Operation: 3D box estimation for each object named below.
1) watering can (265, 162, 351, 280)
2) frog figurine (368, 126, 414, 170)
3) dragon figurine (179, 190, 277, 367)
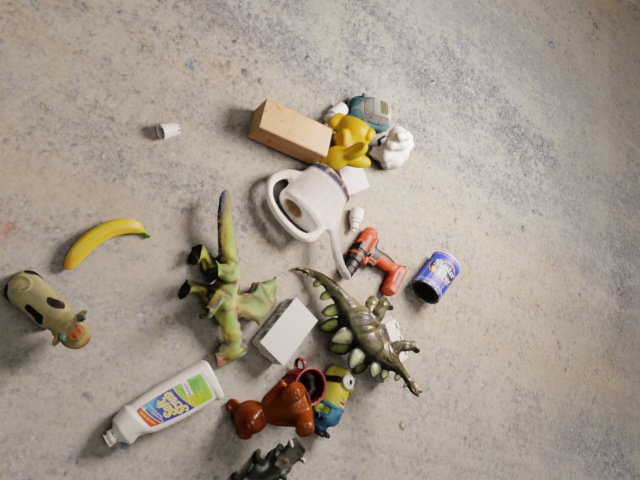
[{"bbox_3d":[0.004,-0.071,1.415,0.346,0.102,0.228,46,59,-8],"label":"watering can"},{"bbox_3d":[0.241,-0.286,1.588,0.139,0.158,0.122,-24,96,-34],"label":"frog figurine"},{"bbox_3d":[-0.202,0.104,1.276,0.240,0.122,0.416,31,66,-43],"label":"dragon figurine"}]
